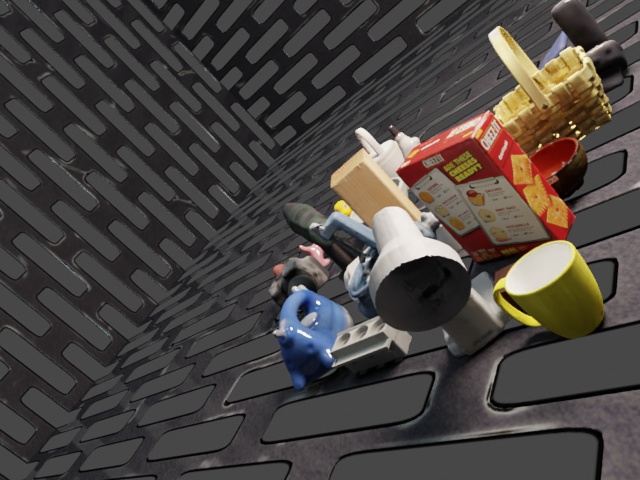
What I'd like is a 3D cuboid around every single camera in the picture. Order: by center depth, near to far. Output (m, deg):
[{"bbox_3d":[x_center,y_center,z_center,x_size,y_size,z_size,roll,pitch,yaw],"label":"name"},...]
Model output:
[{"bbox_3d":[-0.059,0.113,1.359,0.143,0.101,0.137,-40,16,14],"label":"camera"}]

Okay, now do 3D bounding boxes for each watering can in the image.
[{"bbox_3d":[0.153,-0.203,1.460,0.173,0.194,0.100,-50,17,-19],"label":"watering can"}]

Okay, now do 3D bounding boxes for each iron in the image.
[{"bbox_3d":[-0.021,0.155,1.080,0.118,0.141,0.258,-38,17,20],"label":"iron"}]

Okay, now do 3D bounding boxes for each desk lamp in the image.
[{"bbox_3d":[0.150,0.058,0.766,0.118,0.214,0.203,-40,17,16],"label":"desk lamp"}]

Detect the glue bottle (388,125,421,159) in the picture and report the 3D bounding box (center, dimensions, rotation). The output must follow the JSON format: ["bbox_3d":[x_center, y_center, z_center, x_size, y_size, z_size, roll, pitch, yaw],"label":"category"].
[{"bbox_3d":[0.219,-0.203,1.334,0.078,0.173,0.037,-41,16,12],"label":"glue bottle"}]

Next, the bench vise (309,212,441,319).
[{"bbox_3d":[0.101,0.009,1.001,0.207,0.220,0.121,-45,16,-4],"label":"bench vise"}]

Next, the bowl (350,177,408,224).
[{"bbox_3d":[0.150,-0.067,1.343,0.167,0.075,0.167,-40,16,15],"label":"bowl"}]

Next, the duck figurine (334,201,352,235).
[{"bbox_3d":[0.074,-0.070,1.519,0.077,0.086,0.104,-40,16,15],"label":"duck figurine"}]

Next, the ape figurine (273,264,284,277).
[{"bbox_3d":[-0.081,0.098,1.467,0.076,0.092,0.077,-52,18,-26],"label":"ape figurine"}]

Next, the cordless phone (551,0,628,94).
[{"bbox_3d":[0.464,-0.347,1.065,0.147,0.185,0.094,-33,19,34],"label":"cordless phone"}]

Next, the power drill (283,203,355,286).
[{"bbox_3d":[0.012,0.005,1.259,0.076,0.209,0.229,-46,16,-6],"label":"power drill"}]

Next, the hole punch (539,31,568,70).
[{"bbox_3d":[0.508,-0.384,1.226,0.101,0.091,0.109,-28,23,46],"label":"hole punch"}]

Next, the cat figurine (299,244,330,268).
[{"bbox_3d":[-0.008,-0.005,1.501,0.067,0.118,0.128,-21,28,54],"label":"cat figurine"}]

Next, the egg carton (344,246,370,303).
[{"bbox_3d":[0.114,0.058,1.124,0.150,0.069,0.107,-43,16,5],"label":"egg carton"}]

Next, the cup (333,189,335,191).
[{"bbox_3d":[0.098,-0.144,1.633,0.117,0.095,0.092,-28,23,46],"label":"cup"}]
